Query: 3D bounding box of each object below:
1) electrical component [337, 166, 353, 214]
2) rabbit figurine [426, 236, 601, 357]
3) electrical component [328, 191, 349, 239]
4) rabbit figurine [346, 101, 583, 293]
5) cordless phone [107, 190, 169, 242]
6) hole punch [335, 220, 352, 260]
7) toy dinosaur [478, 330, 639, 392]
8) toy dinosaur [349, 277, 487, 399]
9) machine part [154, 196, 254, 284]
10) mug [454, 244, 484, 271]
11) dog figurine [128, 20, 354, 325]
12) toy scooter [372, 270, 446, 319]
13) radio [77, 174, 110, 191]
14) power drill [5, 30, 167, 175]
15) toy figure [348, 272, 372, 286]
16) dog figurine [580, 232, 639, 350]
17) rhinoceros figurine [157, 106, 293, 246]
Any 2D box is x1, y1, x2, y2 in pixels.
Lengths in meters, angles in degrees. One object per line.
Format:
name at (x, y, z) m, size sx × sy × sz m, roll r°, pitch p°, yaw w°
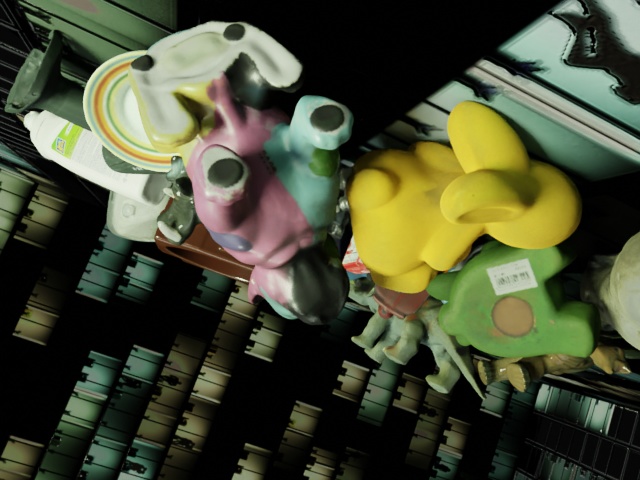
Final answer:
electrical component at (0.045, -0.053, 0.546) m, size 0.094 × 0.021 × 0.063 m, roll -15°, pitch 144°, yaw -1°
rabbit figurine at (0.195, 0.054, 0.541) m, size 0.159 × 0.121 × 0.170 m, roll -31°, pitch 177°, yaw 30°
electrical component at (-0.024, -0.049, 0.719) m, size 0.115 × 0.058 × 0.134 m, roll 24°, pitch 171°, yaw -30°
rabbit figurine at (0.113, -0.035, 0.418) m, size 0.173 × 0.122 × 0.162 m, roll 4°, pitch 157°, yaw 14°
cordless phone at (-0.244, -0.066, 0.830) m, size 0.184 × 0.146 × 0.088 m, roll 8°, pitch 178°, yaw 43°
hole punch at (-0.002, -0.003, 0.852) m, size 0.142 × 0.092 × 0.115 m, roll 21°, pitch 168°, yaw 23°
toy dinosaur at (0.309, 0.135, 0.726) m, size 0.199 × 0.105 × 0.471 m, roll -6°, pitch 175°, yaw 3°
toy dinosaur at (0.173, 0.135, 0.925) m, size 0.131 × 0.192 × 0.405 m, roll 40°, pitch 165°, yaw -32°
machine part at (-0.115, 0.002, 0.737) m, size 0.201 × 0.087 × 0.201 m, roll 20°, pitch 166°, yaw -9°
mug at (0.222, 0.046, 0.693) m, size 0.110 × 0.080 × 0.107 m, roll 11°, pitch -179°, yaw 1°
dog figurine at (-0.046, -0.031, 0.419) m, size 0.192 × 0.108 × 0.219 m, roll 49°, pitch 163°, yaw 25°
toy scooter at (0.109, 0.033, 0.640) m, size 0.075 × 0.135 × 0.183 m, roll 36°, pitch 176°, yaw 17°
radio at (-0.317, -0.100, 1.002) m, size 0.229 × 0.073 × 0.131 m, roll 26°, pitch 170°, yaw -34°
power drill at (-0.211, -0.135, 0.585) m, size 0.232 × 0.086 × 0.207 m, roll -1°, pitch 165°, yaw 45°
toy figure at (0.033, 0.032, 0.995) m, size 0.180 × 0.082 × 0.089 m, roll 12°, pitch 165°, yaw 32°
dog figurine at (0.272, 0.031, 0.459) m, size 0.172 × 0.121 × 0.191 m, roll 59°, pitch 176°, yaw -18°
rhinoceros figurine at (-0.087, -0.054, 0.513) m, size 0.112 × 0.073 × 0.190 m, roll 25°, pitch 133°, yaw -32°
